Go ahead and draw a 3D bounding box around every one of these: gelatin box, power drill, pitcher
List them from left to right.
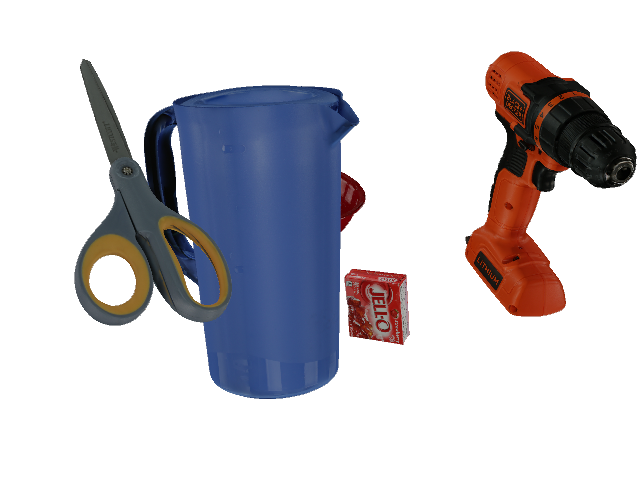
[{"bbox_3d":[-0.053,-0.003,0.864,0.144,0.243,0.149,-8,15,-20],"label":"pitcher"},{"bbox_3d":[0.071,0.082,1.331,0.073,0.089,0.030,7,29,23],"label":"gelatin box"},{"bbox_3d":[0.176,-0.036,0.843,0.057,0.188,0.184,-3,32,-17],"label":"power drill"}]

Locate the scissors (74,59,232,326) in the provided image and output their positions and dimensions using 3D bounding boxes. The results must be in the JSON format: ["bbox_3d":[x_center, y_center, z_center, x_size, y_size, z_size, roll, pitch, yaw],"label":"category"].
[{"bbox_3d":[-0.128,-0.026,0.630,0.096,0.202,0.016,-25,-24,-33],"label":"scissors"}]

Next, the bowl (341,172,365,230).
[{"bbox_3d":[-0.035,-0.032,1.147,0.162,0.055,0.162,5,27,-3],"label":"bowl"}]
